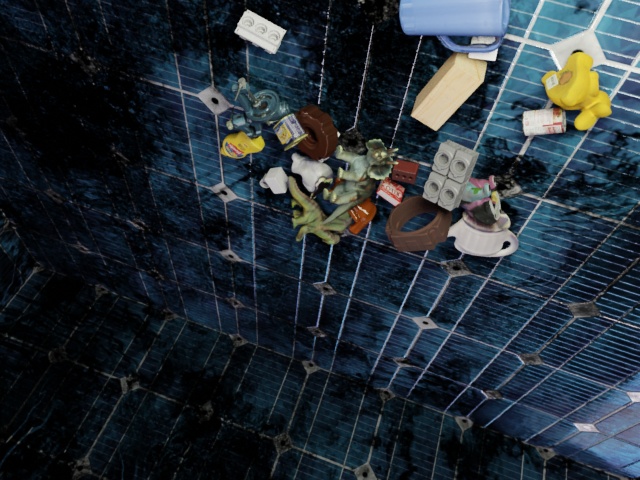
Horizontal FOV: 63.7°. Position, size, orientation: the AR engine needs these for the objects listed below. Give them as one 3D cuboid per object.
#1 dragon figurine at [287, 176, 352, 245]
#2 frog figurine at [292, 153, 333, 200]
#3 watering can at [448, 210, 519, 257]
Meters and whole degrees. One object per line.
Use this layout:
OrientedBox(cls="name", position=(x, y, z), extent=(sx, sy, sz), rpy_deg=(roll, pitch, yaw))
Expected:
OrientedBox(cls="dragon figurine", position=(0.006, -0.101, 2.007), extent=(0.243, 0.125, 0.400), rpy_deg=(-1, 144, 3))
OrientedBox(cls="frog figurine", position=(-0.033, -0.245, 1.832), extent=(0.161, 0.124, 0.134), rpy_deg=(54, 160, 19))
OrientedBox(cls="watering can", position=(0.510, -0.025, 1.774), extent=(0.348, 0.106, 0.219), rpy_deg=(10, 143, 10))
